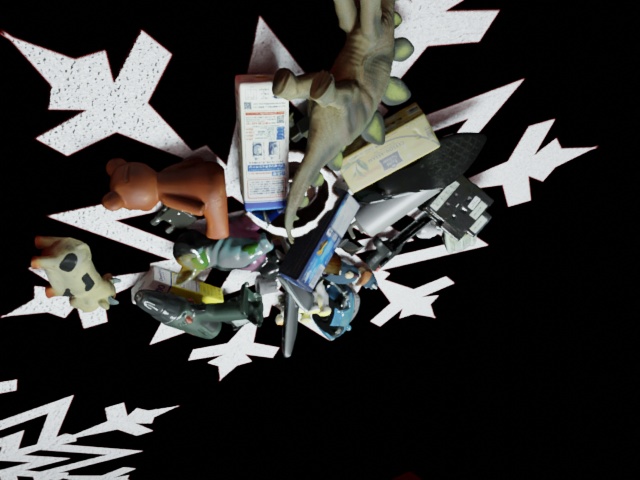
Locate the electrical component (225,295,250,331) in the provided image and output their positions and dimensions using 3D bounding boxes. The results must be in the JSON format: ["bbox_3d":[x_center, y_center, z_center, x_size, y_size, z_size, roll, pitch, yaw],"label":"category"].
[{"bbox_3d":[-0.201,0.162,1.266,0.075,0.048,0.119,-25,141,9],"label":"electrical component"}]

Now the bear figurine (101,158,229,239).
[{"bbox_3d":[-0.255,-0.073,0.905,0.196,0.120,0.131,-7,144,-10],"label":"bear figurine"}]

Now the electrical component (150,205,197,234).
[{"bbox_3d":[-0.268,-0.048,1.006,0.094,0.021,0.063,-33,138,20],"label":"electrical component"}]

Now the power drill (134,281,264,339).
[{"bbox_3d":[-0.232,0.143,1.099,0.207,0.086,0.231,-15,149,13],"label":"power drill"}]

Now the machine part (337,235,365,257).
[{"bbox_3d":[0.040,-0.003,1.144,0.138,0.084,0.039,30,90,-53],"label":"machine part"}]

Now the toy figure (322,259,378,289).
[{"bbox_3d":[0.077,0.082,1.261,0.154,0.064,0.057,14,118,-32],"label":"toy figure"}]

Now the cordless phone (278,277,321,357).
[{"bbox_3d":[-0.063,0.152,1.170,0.089,0.147,0.184,8,92,-13],"label":"cordless phone"}]

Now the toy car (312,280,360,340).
[{"bbox_3d":[0.046,0.158,1.324,0.103,0.109,0.161,-16,136,-38],"label":"toy car"}]

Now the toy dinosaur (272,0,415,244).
[{"bbox_3d":[0.036,-0.205,0.794,0.198,0.105,0.471,19,108,-51],"label":"toy dinosaur"}]

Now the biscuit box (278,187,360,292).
[{"bbox_3d":[-0.002,-0.003,1.040,0.059,0.063,0.202,41,75,-48],"label":"biscuit box"}]

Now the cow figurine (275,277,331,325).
[{"bbox_3d":[-0.050,0.148,1.285,0.068,0.098,0.167,15,151,-41],"label":"cow figurine"}]

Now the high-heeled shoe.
[{"bbox_3d":[0.179,-0.137,1.006,0.249,0.145,0.086,-25,106,-3],"label":"high-heeled shoe"}]

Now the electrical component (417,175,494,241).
[{"bbox_3d":[0.284,-0.067,1.102,0.134,0.058,0.115,39,102,-13],"label":"electrical component"}]

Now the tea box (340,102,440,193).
[{"bbox_3d":[0.113,-0.162,0.938,0.170,0.098,0.068,-28,112,15],"label":"tea box"}]

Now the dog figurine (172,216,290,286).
[{"bbox_3d":[-0.183,0.030,1.071,0.219,0.108,0.191,-21,145,12],"label":"dog figurine"}]

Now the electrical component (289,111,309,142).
[{"bbox_3d":[-0.007,-0.203,0.902,0.102,0.045,0.078,-31,168,21],"label":"electrical component"}]

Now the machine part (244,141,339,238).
[{"bbox_3d":[-0.056,-0.090,0.971,0.179,0.056,0.179,-7,123,-11],"label":"machine part"}]

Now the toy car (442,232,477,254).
[{"bbox_3d":[0.314,-0.032,1.216,0.073,0.056,0.201,-20,141,3],"label":"toy car"}]

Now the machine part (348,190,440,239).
[{"bbox_3d":[0.151,-0.083,1.078,0.243,0.079,0.079,-35,138,23],"label":"machine part"}]

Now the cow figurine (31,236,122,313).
[{"bbox_3d":[-0.462,0.071,1.034,0.127,0.085,0.194,-2,139,-8],"label":"cow figurine"}]
